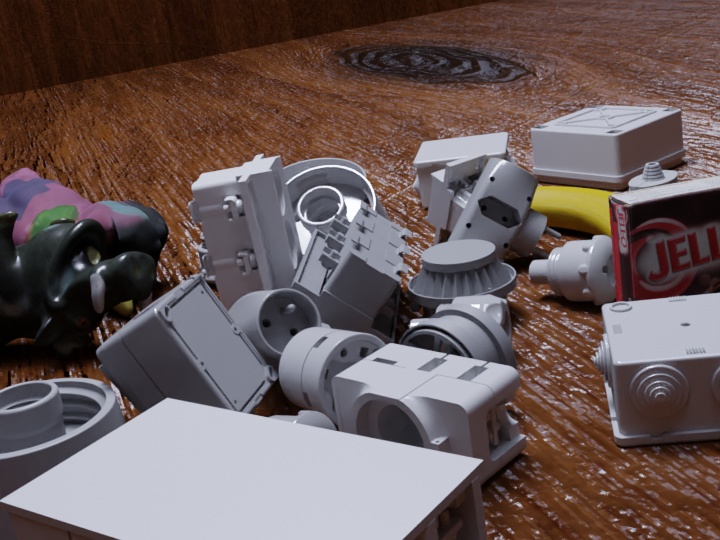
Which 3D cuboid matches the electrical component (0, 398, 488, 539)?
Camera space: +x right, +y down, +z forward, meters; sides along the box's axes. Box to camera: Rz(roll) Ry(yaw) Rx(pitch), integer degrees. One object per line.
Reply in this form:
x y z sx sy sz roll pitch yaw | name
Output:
-0.050 0.118 0.468 0.186 0.060 0.105 5 23 36 | electrical component

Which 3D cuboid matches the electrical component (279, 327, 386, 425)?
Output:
-0.015 0.061 0.633 0.055 0.055 0.047 -22 18 -33 | electrical component

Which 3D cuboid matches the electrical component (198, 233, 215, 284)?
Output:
-0.117 -0.022 0.915 0.048 0.062 0.048 -8 18 3 | electrical component

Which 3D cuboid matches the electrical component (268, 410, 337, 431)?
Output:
-0.044 0.097 0.558 0.062 0.048 0.048 -4 18 36 | electrical component

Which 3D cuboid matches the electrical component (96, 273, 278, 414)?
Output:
-0.099 0.063 0.629 0.061 0.096 0.061 -32 8 24 | electrical component

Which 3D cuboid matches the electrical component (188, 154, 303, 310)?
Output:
-0.078 -0.014 0.778 0.063 0.121 0.078 -10 18 7 | electrical component

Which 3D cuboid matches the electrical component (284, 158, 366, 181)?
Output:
-0.040 -0.061 0.991 0.099 0.064 0.099 -8 18 3 | electrical component

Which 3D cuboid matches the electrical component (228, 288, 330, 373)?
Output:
-0.044 0.047 0.691 0.079 0.043 0.077 19 -22 -22 | electrical component

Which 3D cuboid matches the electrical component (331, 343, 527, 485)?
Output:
0.033 0.077 0.566 0.089 0.050 0.056 8 25 40 | electrical component

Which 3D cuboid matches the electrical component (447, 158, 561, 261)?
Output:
0.119 -0.035 0.840 0.079 0.077 0.043 28 -5 -7 | electrical component

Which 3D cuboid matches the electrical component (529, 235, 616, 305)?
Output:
0.149 0.001 0.751 0.062 0.048 0.048 -2 19 40 | electrical component

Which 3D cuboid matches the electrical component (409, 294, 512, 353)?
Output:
0.063 0.038 0.681 0.062 0.043 0.043 -4 19 18 | electrical component

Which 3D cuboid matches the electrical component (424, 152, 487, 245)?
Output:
0.092 -0.052 0.898 0.042 0.081 0.064 -21 44 -31 | electrical component

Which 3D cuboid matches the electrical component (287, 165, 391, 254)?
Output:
-0.025 -0.037 0.895 0.099 0.064 0.099 -7 57 10 | electrical component

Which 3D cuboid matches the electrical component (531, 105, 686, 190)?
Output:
0.242 -0.123 1.054 0.109 0.056 0.109 -23 23 -35 | electrical component

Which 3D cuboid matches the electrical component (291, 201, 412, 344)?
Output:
0.000 0.000 0.773 0.079 0.063 0.121 32 19 -6 | electrical component

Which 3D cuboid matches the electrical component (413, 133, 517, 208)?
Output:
0.103 -0.098 1.059 0.100 0.048 0.099 -5 19 12 | electrical component

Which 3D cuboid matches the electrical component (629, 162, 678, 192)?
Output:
0.213 -0.037 0.773 0.043 0.081 0.043 -8 18 3 | electrical component

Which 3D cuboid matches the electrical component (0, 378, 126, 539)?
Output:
-0.181 0.096 0.595 0.108 0.060 0.108 -8 18 3 | electrical component

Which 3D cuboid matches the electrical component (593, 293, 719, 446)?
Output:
0.177 0.050 0.581 0.100 0.048 0.099 -6 19 10 | electrical component
